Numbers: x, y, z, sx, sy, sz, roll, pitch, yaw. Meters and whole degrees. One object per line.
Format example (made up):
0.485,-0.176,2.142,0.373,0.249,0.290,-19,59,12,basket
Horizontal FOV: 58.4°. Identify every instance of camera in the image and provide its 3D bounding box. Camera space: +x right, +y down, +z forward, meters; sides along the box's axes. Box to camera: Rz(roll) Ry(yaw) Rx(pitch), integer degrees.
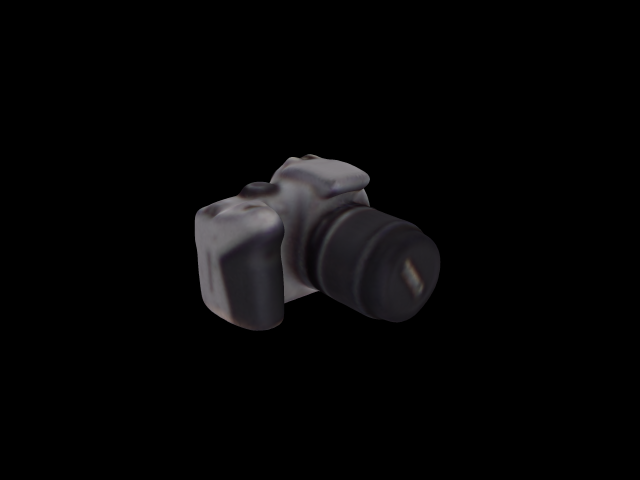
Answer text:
0.004,0.001,0.400,0.143,0.101,0.136,-17,27,-37,camera
